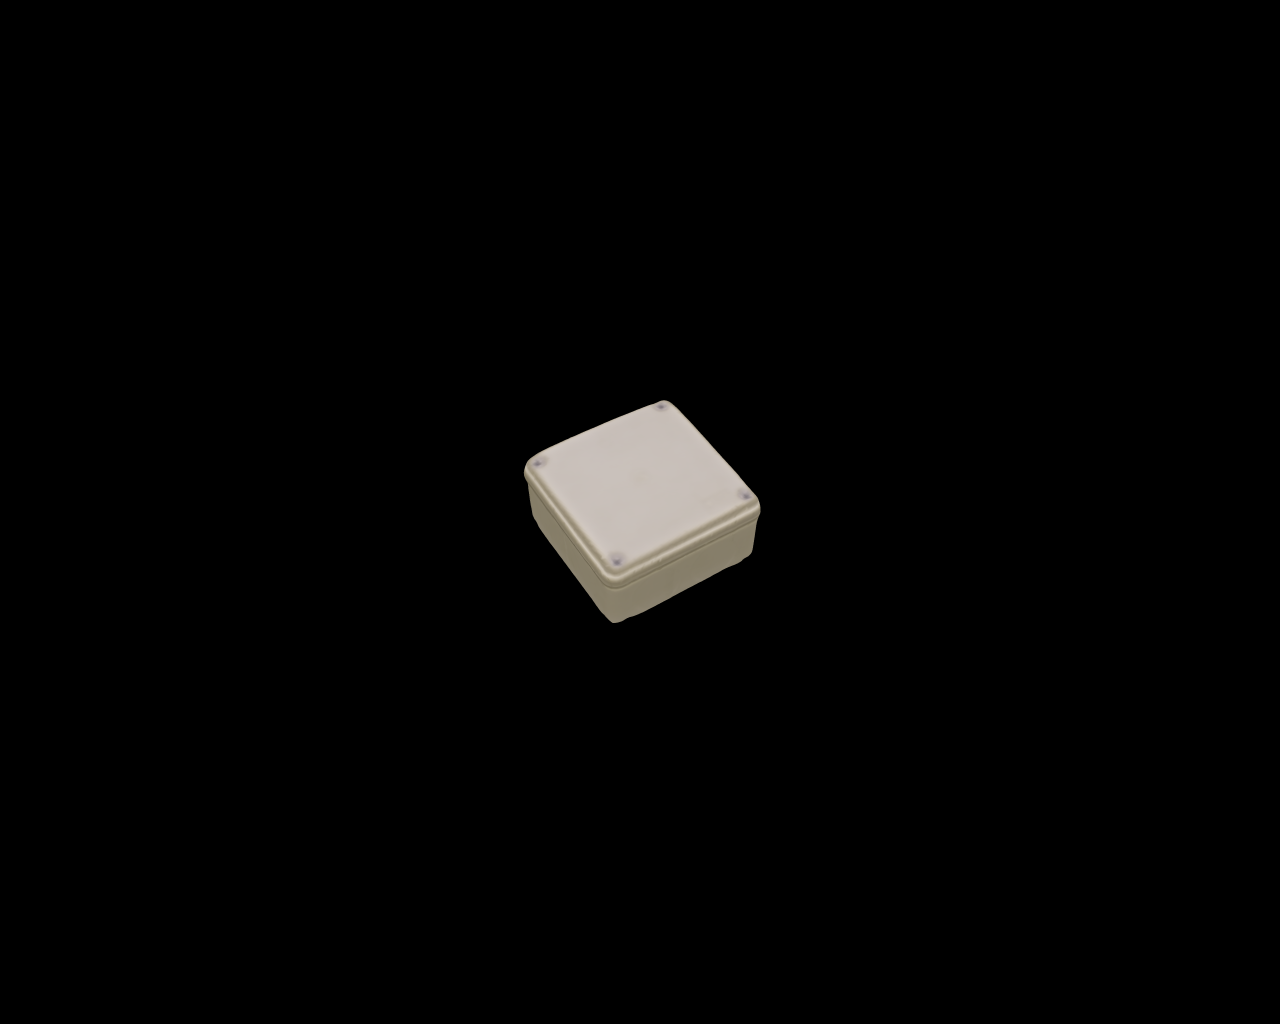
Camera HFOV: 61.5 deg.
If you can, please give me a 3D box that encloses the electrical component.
[{"bbox_3d":[0.001,-0.003,0.650,0.109,0.109,0.056,-25,-36,-20],"label":"electrical component"}]
